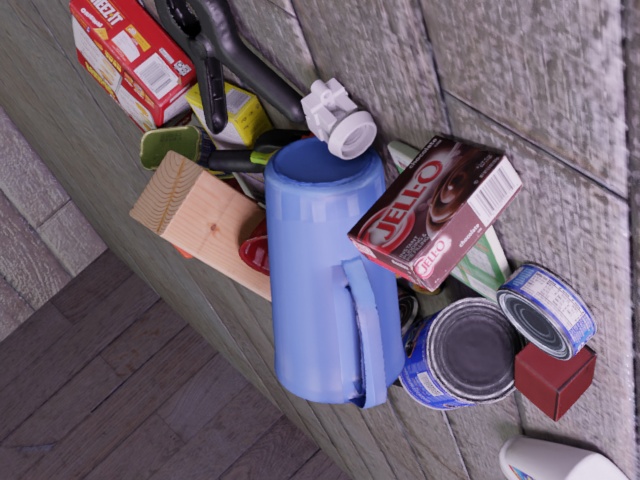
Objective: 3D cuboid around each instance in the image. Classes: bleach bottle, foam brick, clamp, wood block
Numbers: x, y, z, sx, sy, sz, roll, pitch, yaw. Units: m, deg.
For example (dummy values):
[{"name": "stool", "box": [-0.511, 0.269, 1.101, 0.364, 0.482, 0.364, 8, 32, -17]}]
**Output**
[{"name": "bleach bottle", "box": [0.270, 0.275, 1.220, 0.102, 0.068, 0.251, 48, 169, -5]}, {"name": "foam brick", "box": [0.212, 0.119, 0.966, 0.051, 0.053, 0.078, 40, 164, 26]}, {"name": "clamp", "box": [-0.054, -0.083, 1.149, 0.120, 0.039, 0.172, 24, 153, -10]}, {"name": "clamp", "box": [-0.099, -0.192, 1.045, 0.165, 0.036, 0.210, 7, 133, 47]}, {"name": "wood block", "box": [-0.106, -0.009, 1.254, 0.205, 0.091, 0.090, 34, 177, -38]}]

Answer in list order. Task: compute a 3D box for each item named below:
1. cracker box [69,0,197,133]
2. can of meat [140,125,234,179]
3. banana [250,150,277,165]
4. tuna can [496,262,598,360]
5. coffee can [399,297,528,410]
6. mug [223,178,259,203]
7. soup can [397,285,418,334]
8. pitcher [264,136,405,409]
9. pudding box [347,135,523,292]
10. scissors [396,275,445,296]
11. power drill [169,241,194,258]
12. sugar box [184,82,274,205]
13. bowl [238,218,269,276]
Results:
[{"name": "cracker box", "box": [-0.230, -0.218, 1.332, 0.164, 0.072, 0.214, 48, 168, 1]}, {"name": "can of meat", "box": [-0.161, -0.108, 1.322, 0.102, 0.057, 0.083, -3, 173, 33]}, {"name": "banana", "box": [0.022, -0.041, 1.089, 0.197, 0.037, 0.070, 37, 167, -20]}, {"name": "tuna can", "box": [0.191, 0.061, 0.905, 0.086, 0.033, 0.086, 43, 166, 13]}, {"name": "coffee can", "box": [0.140, 0.117, 1.075, 0.103, 0.102, 0.140, 46, 167, 3]}, {"name": "mug", "box": [-0.128, -0.071, 1.413, 0.117, 0.081, 0.093, 28, 157, 54]}, {"name": "soup can", "box": [0.057, 0.067, 1.266, 0.102, 0.068, 0.068, 39, 165, 34]}, {"name": "pitcher", "box": [0.016, 0.033, 1.014, 0.149, 0.144, 0.243, 12, 128, 24]}, {"name": "pudding box", "box": [0.087, -0.023, 0.814, 0.039, 0.113, 0.090, 50, 167, -32]}, {"name": "scissors", "box": [0.077, 0.014, 1.062, 0.096, 0.016, 0.201, 14, 163, 20]}, {"name": "power drill", "box": [-0.169, -0.042, 1.508, 0.184, 0.057, 0.187, 48, -162, -10]}, {"name": "sugar box", "box": [-0.080, -0.107, 1.239, 0.093, 0.048, 0.176, 30, 162, 39]}, {"name": "bowl", "box": [-0.008, 0.001, 1.191, 0.162, 0.055, 0.162, 7, 159, 3]}]
